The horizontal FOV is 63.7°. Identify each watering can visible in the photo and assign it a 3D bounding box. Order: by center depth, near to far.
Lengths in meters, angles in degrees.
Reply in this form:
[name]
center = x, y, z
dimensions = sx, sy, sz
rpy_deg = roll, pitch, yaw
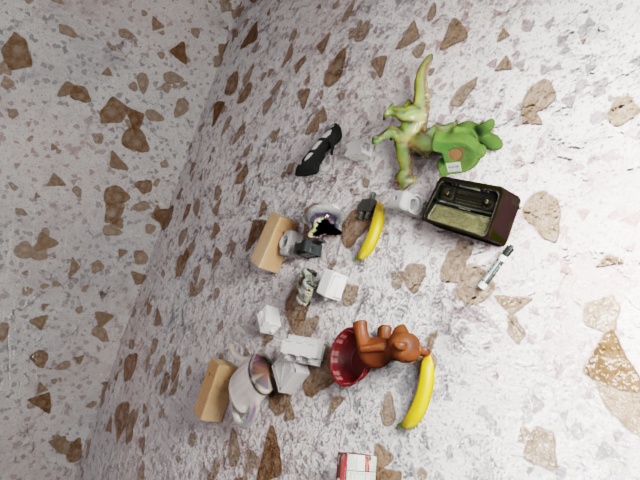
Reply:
[watering can]
center = -0.253, 0.465, 1.788
dimensions = 0.221, 0.103, 0.356
rpy_deg = -46, 40, 28

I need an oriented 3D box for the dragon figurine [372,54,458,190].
[dragon figurine]
center = 0.304, -0.337, 1.511
dimensions = 0.246, 0.121, 0.407
rpy_deg = 34, 102, 39

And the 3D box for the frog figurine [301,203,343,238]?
[frog figurine]
center = 0.005, -0.088, 1.746
dimensions = 0.137, 0.120, 0.163
rpy_deg = -21, 37, 7
